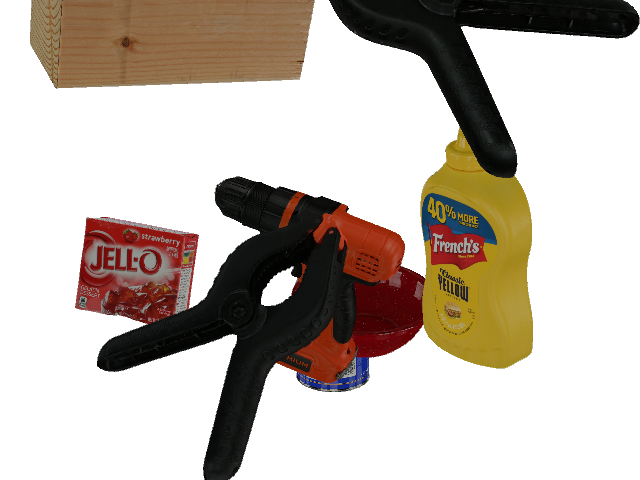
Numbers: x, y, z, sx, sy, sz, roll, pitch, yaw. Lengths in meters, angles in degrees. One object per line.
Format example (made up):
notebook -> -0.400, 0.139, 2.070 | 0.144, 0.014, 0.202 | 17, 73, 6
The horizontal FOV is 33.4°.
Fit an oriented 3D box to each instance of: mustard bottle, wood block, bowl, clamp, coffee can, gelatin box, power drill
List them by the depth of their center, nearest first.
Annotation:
clamp -> -0.042, 0.060, 0.643 | 0.171, 0.120, 0.039 | -40, -23, -1
clamp -> 0.073, -0.133, 0.653 | 0.210, 0.164, 0.036 | 29, -33, 11
mustard bottle -> 0.119, -0.002, 0.822 | 0.058, 0.192, 0.096 | -20, 29, -32
gelatin box -> -0.143, 0.024, 0.826 | 0.089, 0.073, 0.030 | 11, 5, 20
wood block -> -0.119, -0.184, 0.858 | 0.205, 0.091, 0.090 | -6, 36, -27
power drill -> -0.022, 0.038, 1.010 | 0.184, 0.188, 0.057 | 22, 42, 14
bowl -> 0.048, 0.083, 1.187 | 0.162, 0.055, 0.162 | 0, 28, 0
coffee can -> 0.018, 0.122, 1.461 | 0.103, 0.140, 0.103 | 0, 18, 0
